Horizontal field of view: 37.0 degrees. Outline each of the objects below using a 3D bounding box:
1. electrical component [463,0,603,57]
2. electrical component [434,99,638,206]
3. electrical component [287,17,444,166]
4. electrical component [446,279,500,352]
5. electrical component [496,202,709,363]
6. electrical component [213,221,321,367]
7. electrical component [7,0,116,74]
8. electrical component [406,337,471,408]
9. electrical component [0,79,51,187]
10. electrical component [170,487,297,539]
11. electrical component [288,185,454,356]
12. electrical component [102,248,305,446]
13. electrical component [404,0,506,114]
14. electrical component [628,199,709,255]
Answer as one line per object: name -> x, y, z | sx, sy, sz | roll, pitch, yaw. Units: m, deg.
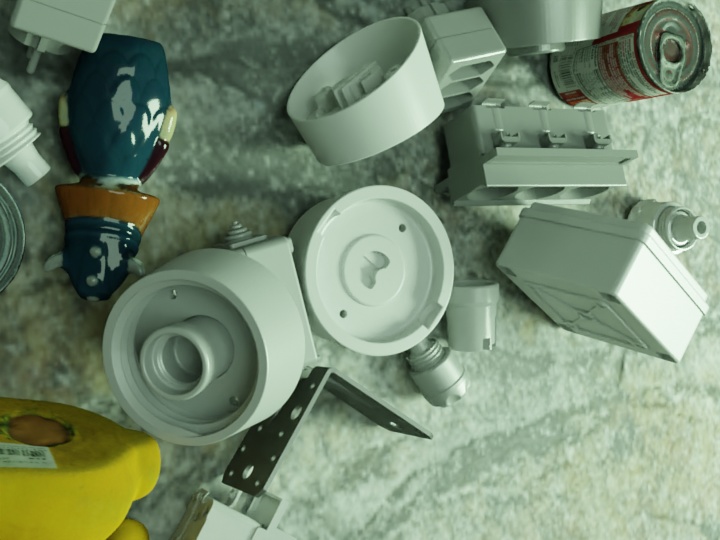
electrical component -> 0.122, -0.183, 0.748 | 0.099, 0.099, 0.064 | -12, 102, -28
electrical component -> 0.122, -0.082, 0.764 | 0.121, 0.079, 0.063 | -3, 76, -28
electrical component -> 0.003, -0.111, 0.686 | 0.099, 0.099, 0.064 | -36, 113, -24
electrical component -> 0.079, 0.032, 0.760 | 0.040, 0.040, 0.046 | -6, 98, -28
electrical component -> 0.171, 0.009, 0.757 | 0.109, 0.109, 0.056 | 39, 75, -40
electrical component -> -0.074, 0.019, 0.663 | 0.061, 0.062, 0.096 | -18, 99, -27
electrical component -> -0.175, -0.147, 0.606 | 0.047, 0.083, 0.075 | 15, 122, -28
electrical component -> 0.049, 0.064, 0.746 | 0.035, 0.035, 0.061 | -40, 105, -22
electrical component -> -0.201, -0.076, 0.605 | 0.043, 0.043, 0.062 | -46, 111, -20
electrical component -> -0.083, 0.172, 0.672 | 0.064, 0.042, 0.081 | 32, 75, -21
electrical component -> 0.000, 0.000, 0.704 | 0.108, 0.060, 0.108 | -1, 91, -28
electrical component -> -0.091, 0.045, 0.600 | 0.108, 0.060, 0.108 | 3, 100, 16
electrical component -> 0.052, -0.155, 0.733 | 0.047, 0.065, 0.076 | -17, 70, -27
electrical component -> 0.242, -0.032, 0.834 | 0.048, 0.062, 0.048 | 0, 91, -29
